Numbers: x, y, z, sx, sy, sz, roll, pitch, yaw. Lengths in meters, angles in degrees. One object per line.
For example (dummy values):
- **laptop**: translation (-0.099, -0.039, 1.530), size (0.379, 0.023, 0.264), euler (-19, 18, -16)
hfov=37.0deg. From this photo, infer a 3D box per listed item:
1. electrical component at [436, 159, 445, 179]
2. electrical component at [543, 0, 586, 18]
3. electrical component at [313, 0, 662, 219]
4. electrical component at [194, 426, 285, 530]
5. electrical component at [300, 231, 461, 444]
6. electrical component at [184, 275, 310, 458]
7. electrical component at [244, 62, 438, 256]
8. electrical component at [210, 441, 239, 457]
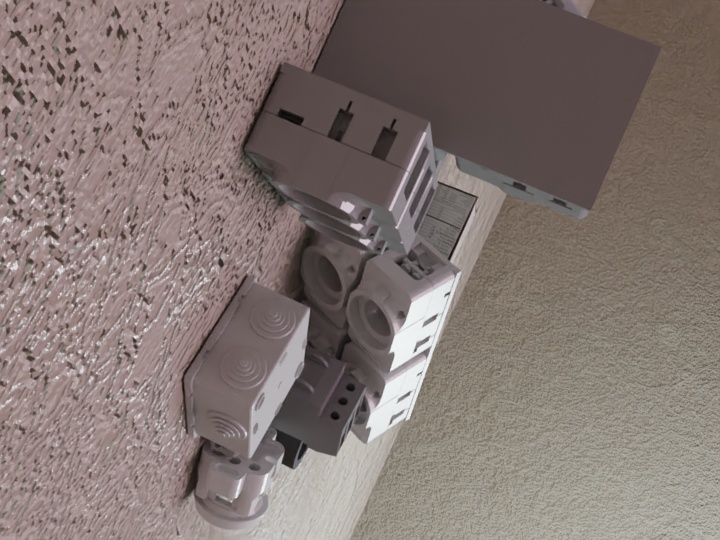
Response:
- **electrical component**: translation (0.055, -0.100, 1.050), size (0.075, 0.047, 0.083), euler (-56, 166, -63)
- **electrical component**: translation (0.097, -0.159, 0.848), size (0.150, 0.061, 0.089), euler (-26, 157, -16)
- **electrical component**: translation (0.075, -0.116, 0.671), size (0.060, 0.186, 0.105), euler (38, 76, -81)
- **electrical component**: translation (-0.093, 0.157, 0.810), size (0.078, 0.058, 0.057), euler (-49, 158, -63)
- **electrical component**: translation (0.002, 0.044, 0.871), size (0.060, 0.105, 0.186), euler (-29, 149, -34)
- **electrical component**: translation (-0.074, 0.067, 0.717), size (0.099, 0.048, 0.099), euler (101, 16, -56)
- **electrical component**: translation (-0.007, -0.058, 0.651), size (0.150, 0.089, 0.061), euler (56, 58, -80)
- **electrical component**: translation (-0.088, 0.111, 0.794), size (0.061, 0.035, 0.035), euler (-51, 162, -68)
